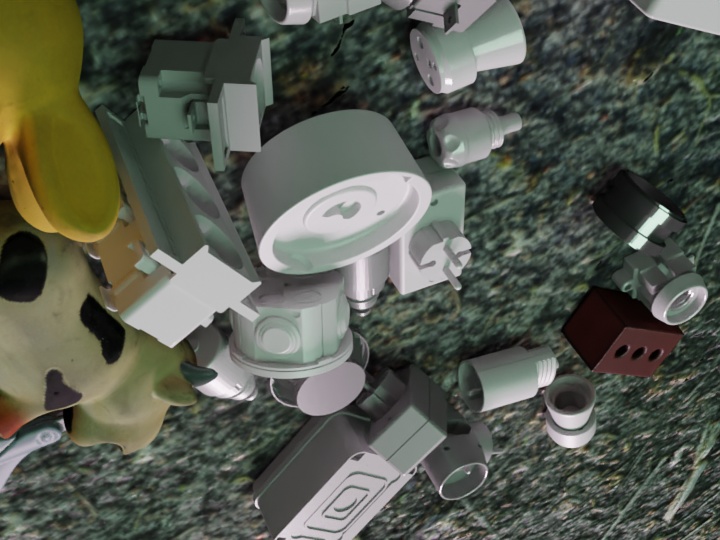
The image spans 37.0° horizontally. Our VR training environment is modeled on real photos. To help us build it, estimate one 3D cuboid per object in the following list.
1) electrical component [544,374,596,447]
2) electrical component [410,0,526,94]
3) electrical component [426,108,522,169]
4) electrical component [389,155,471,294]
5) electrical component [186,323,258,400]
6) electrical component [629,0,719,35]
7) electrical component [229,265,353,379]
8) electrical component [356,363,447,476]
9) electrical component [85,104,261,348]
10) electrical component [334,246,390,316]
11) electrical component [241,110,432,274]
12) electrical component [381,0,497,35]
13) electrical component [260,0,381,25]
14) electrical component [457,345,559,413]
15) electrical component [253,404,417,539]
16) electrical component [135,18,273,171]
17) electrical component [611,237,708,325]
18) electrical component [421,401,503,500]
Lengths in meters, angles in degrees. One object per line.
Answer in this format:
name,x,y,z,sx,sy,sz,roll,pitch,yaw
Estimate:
electrical component,0.186,0.125,0.950,0.045,0.045,0.055,-25,138,-9
electrical component,0.063,-0.132,0.631,0.055,0.045,0.045,-24,138,-9
electrical component,0.075,-0.088,0.689,0.061,0.035,0.035,-18,136,-20
electrical component,0.048,-0.018,0.706,0.047,0.075,0.083,-18,136,-16
electrical component,-0.094,0.067,0.727,0.040,0.040,0.078,-37,138,4
electrical component,0.184,-0.183,0.610,0.109,0.108,0.056,3,130,-33
electrical component,-0.045,0.032,0.690,0.080,0.080,0.051,-12,116,-22
electrical component,0.023,0.099,0.811,0.076,0.083,0.047,42,104,-8
electrical component,-0.108,-0.023,0.573,0.063,0.121,0.079,-39,138,11
electrical component,0.000,0.000,0.721,0.040,0.040,0.078,-19,137,-16
electrical component,-0.018,-0.051,0.640,0.108,0.060,0.108,-19,157,-9
electrical component,0.039,-0.162,0.583,0.055,0.066,0.048,6,160,-26
electrical component,-0.023,-0.156,0.557,0.055,0.048,0.066,-25,138,-20
electrical component,0.125,0.085,0.876,0.081,0.043,0.043,-13,135,-21
electrical component,-0.022,0.164,0.850,0.078,0.057,0.113,23,115,-43
electrical component,-0.080,-0.093,0.560,0.064,0.081,0.042,3,132,4
electrical component,0.248,0.011,0.872,0.066,0.055,0.048,-24,138,-10
electrical component,0.081,0.143,0.878,0.079,0.077,0.043,2,127,-33
